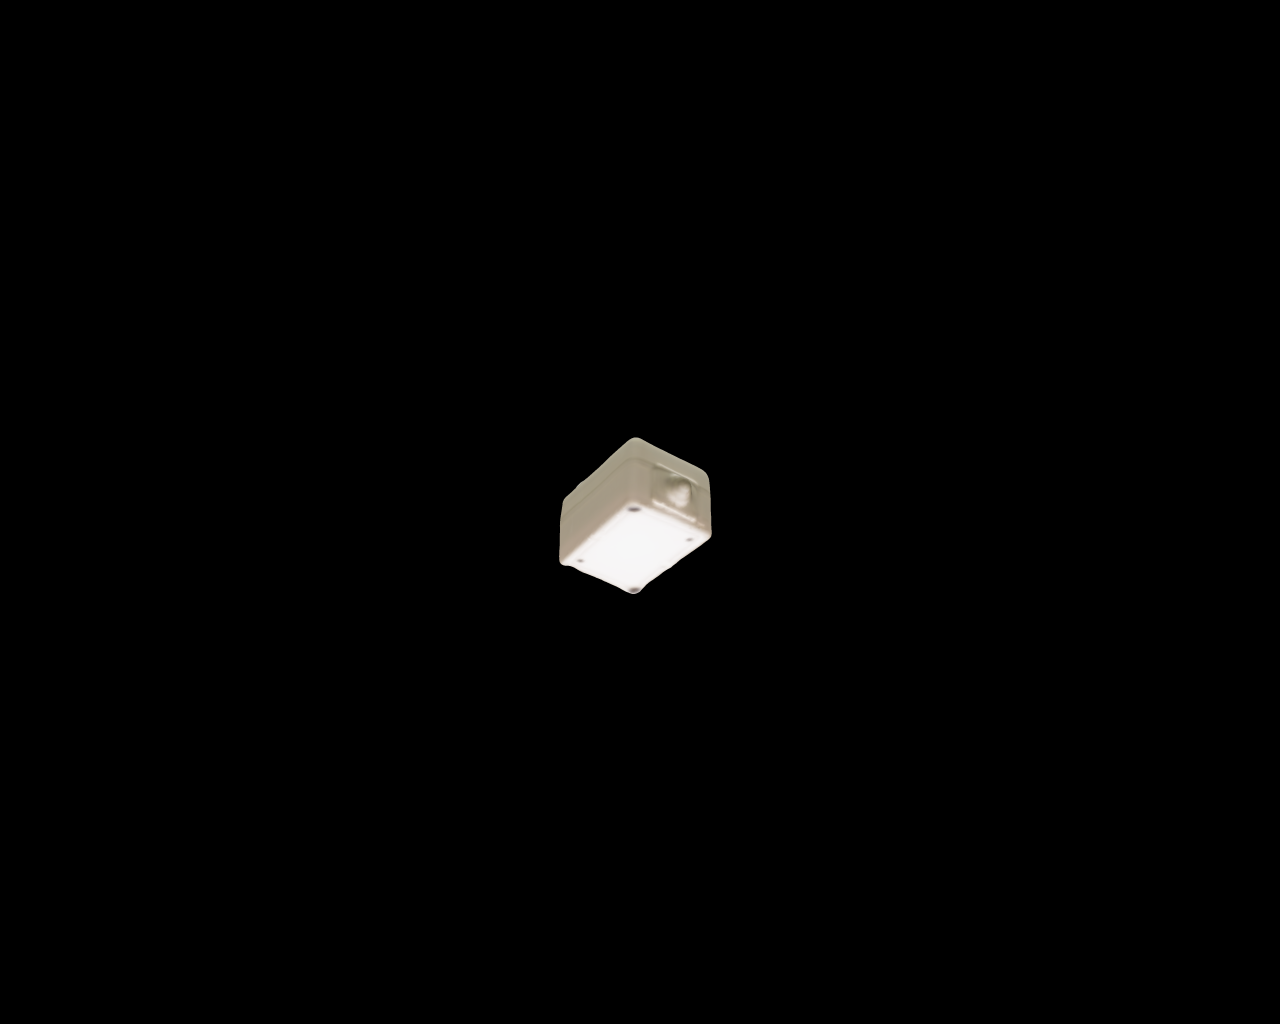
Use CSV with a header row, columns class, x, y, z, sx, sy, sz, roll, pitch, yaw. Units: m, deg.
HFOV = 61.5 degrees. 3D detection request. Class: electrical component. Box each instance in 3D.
class,x,y,z,sx,sy,sz,roll,pitch,yaw
electrical component,0.001,-0.003,0.650,0.062,0.061,0.096,25,-44,-28
